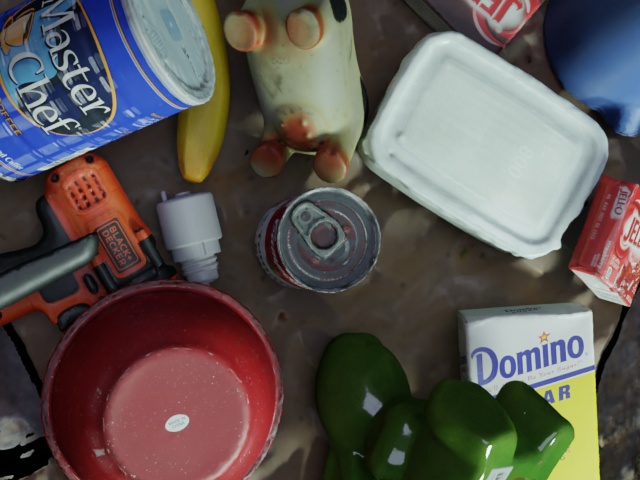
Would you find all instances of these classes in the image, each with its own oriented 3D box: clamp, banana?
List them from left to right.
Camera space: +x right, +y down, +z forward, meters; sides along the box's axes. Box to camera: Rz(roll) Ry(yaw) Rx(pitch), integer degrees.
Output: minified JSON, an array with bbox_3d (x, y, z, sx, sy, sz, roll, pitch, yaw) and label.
[{"bbox_3d":[-0.241,0.047,0.649,0.164,0.036,0.210,22,83,-12],"label":"clamp"},{"bbox_3d":[-0.098,-0.140,0.740,0.069,0.037,0.198,-23,98,-25],"label":"banana"}]

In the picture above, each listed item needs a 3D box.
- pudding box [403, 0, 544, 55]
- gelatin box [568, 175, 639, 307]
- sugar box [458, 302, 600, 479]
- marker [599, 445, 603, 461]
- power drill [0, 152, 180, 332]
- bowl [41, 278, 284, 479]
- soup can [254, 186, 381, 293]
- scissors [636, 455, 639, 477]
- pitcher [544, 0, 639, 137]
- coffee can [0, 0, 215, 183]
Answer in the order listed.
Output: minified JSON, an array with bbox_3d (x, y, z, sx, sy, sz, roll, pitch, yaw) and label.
[{"bbox_3d":[0.109,-0.197,0.788,0.113,0.039,0.090,42,82,-8],"label":"pudding box"},{"bbox_3d":[0.219,0.002,0.784,0.030,0.089,0.073,19,83,33],"label":"gelatin box"},{"bbox_3d":[0.151,0.137,0.771,0.093,0.048,0.176,-5,97,-1],"label":"sugar box"},{"bbox_3d":[0.176,0.118,0.803,0.020,0.020,0.121,-34,95,-11],"label":"marker"},{"bbox_3d":[-0.182,0.059,0.713,0.187,0.057,0.184,-30,95,-13],"label":"power drill"},{"bbox_3d":[-0.095,0.108,0.682,0.162,0.055,0.162,-2,96,-16],"label":"bowl"},{"bbox_3d":[-0.005,0.001,0.726,0.068,0.102,0.068,0,88,-12],"label":"soup can"},{"bbox_3d":[0.344,0.176,0.839,0.201,0.016,0.096,10,86,-12],"label":"scissors"},{"bbox_3d":[0.251,-0.180,0.713,0.145,0.243,0.149,-36,89,-9],"label":"pitcher"},{"bbox_3d":[-0.151,-0.108,0.671,0.140,0.102,0.103,-21,93,17],"label":"coffee can"}]
